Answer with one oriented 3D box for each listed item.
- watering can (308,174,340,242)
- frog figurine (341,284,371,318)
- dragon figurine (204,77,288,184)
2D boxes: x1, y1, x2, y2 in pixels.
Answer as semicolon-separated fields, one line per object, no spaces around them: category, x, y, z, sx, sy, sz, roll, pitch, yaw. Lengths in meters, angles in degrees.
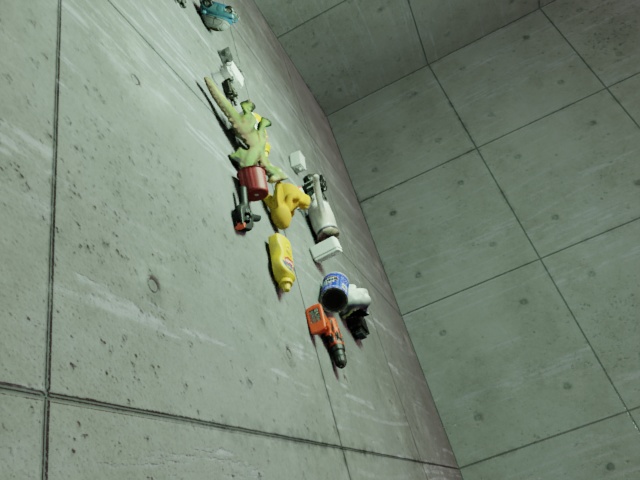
watering can;0.007;-0.110;2.186;0.340;0.104;0.228;86;-14;-62
frog figurine;0.127;0.224;2.063;0.120;0.137;0.163;78;-3;-58
dragon figurine;-0.248;-0.327;1.682;0.404;0.121;0.249;39;34;-39
